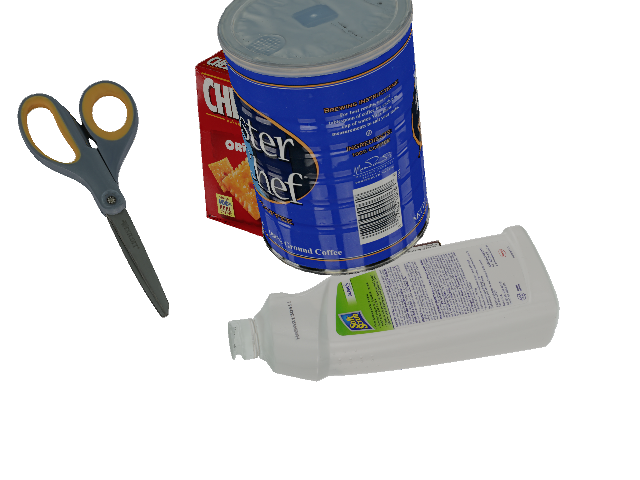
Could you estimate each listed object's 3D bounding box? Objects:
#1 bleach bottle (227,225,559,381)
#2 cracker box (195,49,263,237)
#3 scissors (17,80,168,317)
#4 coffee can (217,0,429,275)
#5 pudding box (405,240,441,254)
[{"bbox_3d":[0.052,0.054,0.837,0.250,0.102,0.068,-8,-43,-10],"label":"bleach bottle"},{"bbox_3d":[-0.063,-0.106,1.280,0.164,0.214,0.072,20,40,27],"label":"cracker box"},{"bbox_3d":[-0.142,-0.043,0.784,0.096,0.202,0.016,-38,-15,-22],"label":"scissors"},{"bbox_3d":[0.006,-0.066,0.598,0.103,0.140,0.103,-6,40,5],"label":"coffee can"},{"bbox_3d":[0.064,0.047,1.064,0.113,0.039,0.090,-13,-30,-27],"label":"pudding box"}]
